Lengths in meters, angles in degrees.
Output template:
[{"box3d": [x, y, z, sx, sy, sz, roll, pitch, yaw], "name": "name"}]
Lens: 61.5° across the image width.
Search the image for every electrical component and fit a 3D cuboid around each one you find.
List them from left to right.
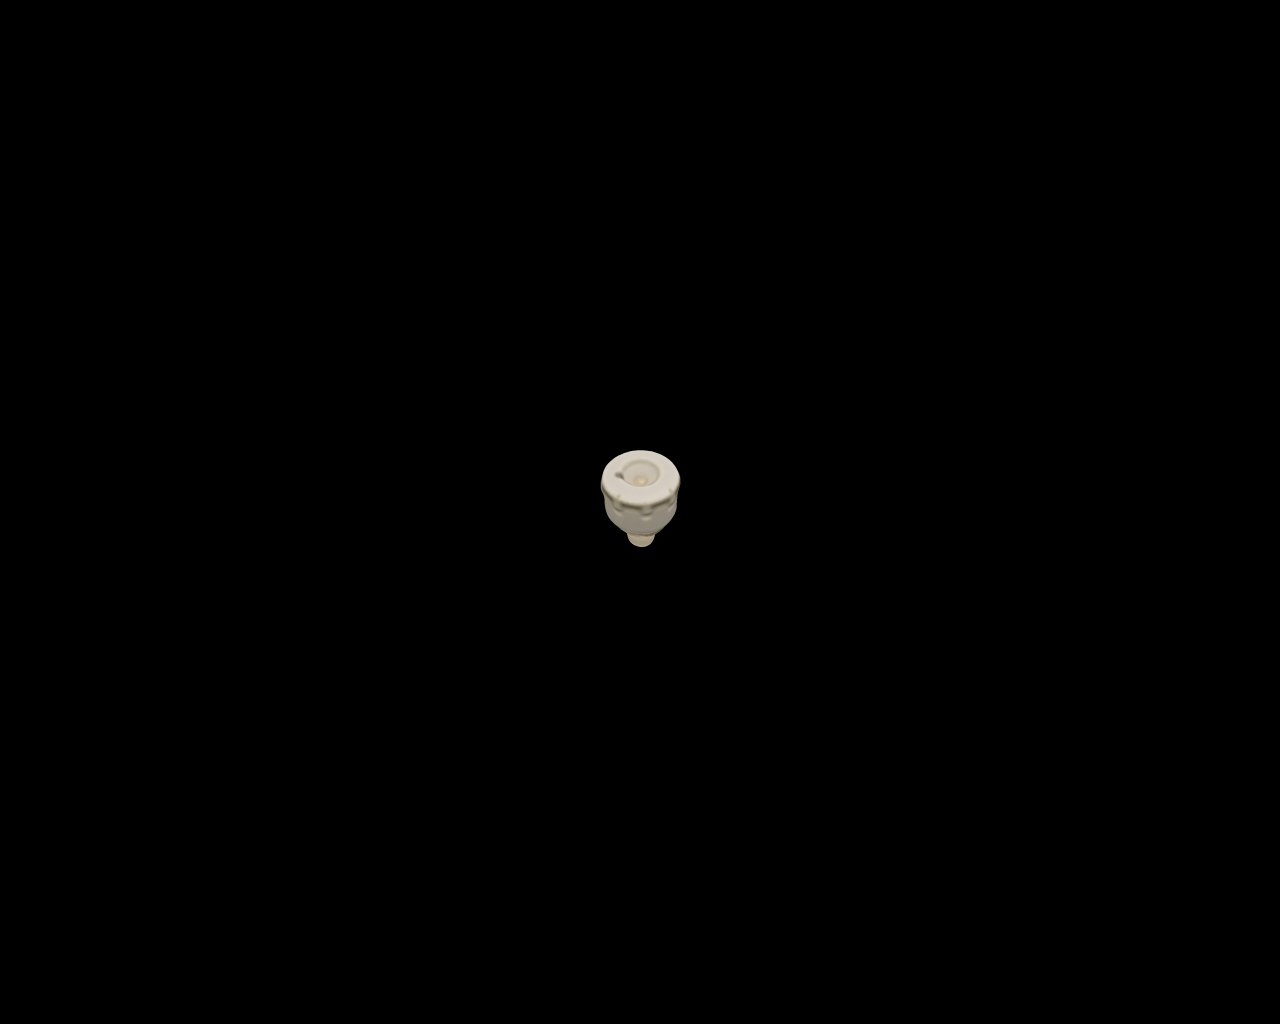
[{"box3d": [0.001, -0.003, 0.650, 0.048, 0.048, 0.062, 0, -43, 0], "name": "electrical component"}]
